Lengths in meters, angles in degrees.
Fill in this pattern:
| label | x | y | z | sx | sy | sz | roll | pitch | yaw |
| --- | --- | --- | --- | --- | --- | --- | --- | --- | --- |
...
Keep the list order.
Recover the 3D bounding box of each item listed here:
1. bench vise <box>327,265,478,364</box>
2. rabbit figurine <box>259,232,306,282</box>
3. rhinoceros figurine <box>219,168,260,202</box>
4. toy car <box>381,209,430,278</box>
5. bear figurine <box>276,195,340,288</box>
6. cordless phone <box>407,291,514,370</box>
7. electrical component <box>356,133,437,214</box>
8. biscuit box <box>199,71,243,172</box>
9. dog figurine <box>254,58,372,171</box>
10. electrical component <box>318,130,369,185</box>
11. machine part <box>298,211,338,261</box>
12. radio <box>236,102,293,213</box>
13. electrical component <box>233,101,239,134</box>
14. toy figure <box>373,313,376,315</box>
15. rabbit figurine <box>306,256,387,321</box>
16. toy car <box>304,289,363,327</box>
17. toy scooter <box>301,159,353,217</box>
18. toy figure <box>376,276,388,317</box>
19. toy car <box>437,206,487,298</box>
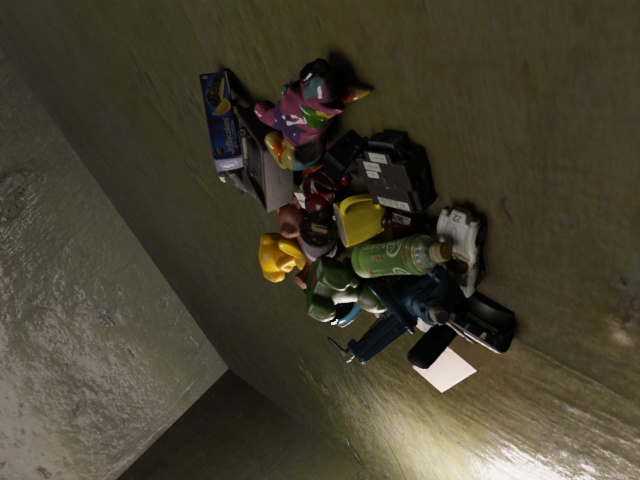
| label | x | y | z | sx | sy | sz | roll | pitch | yaw |
| --- | --- | --- | --- | --- | --- | --- | --- | --- | --- |
| bench vise | 0.139 | 0.145 | 0.972 | 0.128 | 0.240 | 0.224 | 49 | 179 | -28 |
| rabbit figurine | -0.067 | 0.033 | 1.418 | 0.173 | 0.122 | 0.162 | 18 | 136 | 23 |
| rhinoceros figurine | -0.179 | -0.153 | 1.341 | 0.190 | 0.073 | 0.112 | 33 | 163 | 24 |
| toy car | 0.172 | 0.009 | 1.032 | 0.089 | 0.053 | 0.201 | 23 | 151 | 31 |
| bear figurine | -0.042 | 0.000 | 1.281 | 0.195 | 0.132 | 0.120 | 49 | 142 | -18 |
| cordless phone | 0.262 | 0.189 | 1.002 | 0.147 | 0.184 | 0.088 | 33 | 148 | 29 |
| electrical component | 0.127 | -0.116 | 0.912 | 0.115 | 0.058 | 0.134 | 18 | 143 | 43 |
| biscuit box | -0.205 | -0.246 | 1.117 | 0.062 | 0.059 | 0.202 | 110 | 148 | -72 |
| dog figurine | -0.005 | -0.208 | 0.923 | 0.219 | 0.108 | 0.191 | 9 | 127 | 50 |
| electrical component | 0.046 | -0.155 | 0.962 | 0.048 | 0.075 | 0.119 | 42 | 160 | 6 |
| machine part | -0.002 | -0.003 | 1.110 | 0.079 | 0.079 | 0.243 | 43 | 173 | 9 |
| radio | -0.116 | -0.176 | 1.155 | 0.131 | 0.073 | 0.229 | 56 | 160 | 25 |
| electrical component | -0.177 | -0.263 | 1.198 | 0.102 | 0.045 | 0.078 | 44 | -176 | 13 |
| toy figure | 0.132 | 0.145 | 1.296 | 0.154 | 0.064 | 0.057 | 44 | 140 | 16 |
| rabbit figurine | 0.060 | 0.105 | 1.109 | 0.170 | 0.121 | 0.159 | 19 | -168 | -14 |
| toy car | 0.036 | 0.138 | 1.385 | 0.161 | 0.109 | 0.103 | 43 | -169 | 3 |
| toy scooter | 0.019 | -0.103 | 1.089 | 0.135 | 0.075 | 0.183 | 21 | 141 | 41 |
| toy figure | 0.125 | 0.108 | 1.226 | 0.180 | 0.089 | 0.082 | 46 | -167 | 25 |
| toy car | 0.243 | 0.022 | 0.932 | 0.074 | 0.056 | 0.201 | 29 | 150 | 34 |
